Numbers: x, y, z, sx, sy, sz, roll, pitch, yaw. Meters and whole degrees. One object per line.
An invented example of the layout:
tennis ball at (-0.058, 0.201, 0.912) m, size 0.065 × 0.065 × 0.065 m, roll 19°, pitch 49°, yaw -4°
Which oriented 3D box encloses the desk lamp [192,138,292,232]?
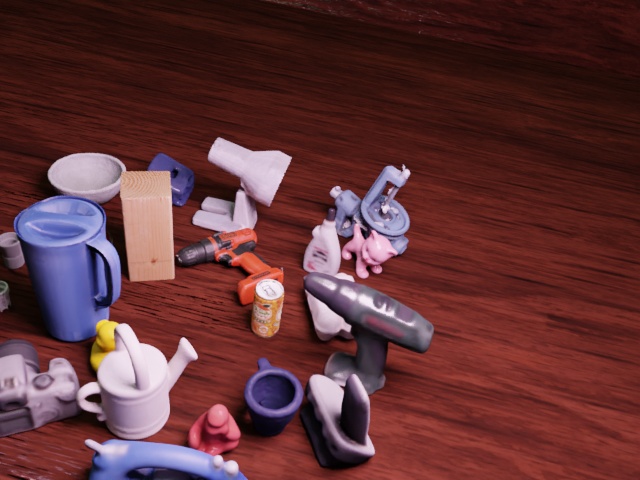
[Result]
desk lamp at (-0.173, -0.116, 1.268) m, size 0.203 × 0.213 × 0.118 m, roll 13°, pitch 38°, yaw 3°

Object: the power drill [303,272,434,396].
power drill at (0.068, 0.164, 0.979) m, size 0.229 × 0.208 × 0.076 m, roll 16°, pitch 39°, yaw 7°

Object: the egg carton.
egg carton at (0.029, 0.129, 1.126) m, size 0.107 × 0.069 × 0.150 m, roll -2°, pitch 40°, yaw -15°

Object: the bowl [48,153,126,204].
bowl at (-0.528, -0.128, 1.312) m, size 0.167 × 0.075 × 0.167 m, roll 7°, pitch 39°, yaw -5°

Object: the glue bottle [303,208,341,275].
glue bottle at (0.011, 0.004, 1.193) m, size 0.078 × 0.173 × 0.037 m, roll 20°, pitch 39°, yaw 12°

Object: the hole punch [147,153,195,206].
hole punch at (-0.353, -0.147, 1.363) m, size 0.101 × 0.091 × 0.108 m, roll 9°, pitch 38°, yaw -1°

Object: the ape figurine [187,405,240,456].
ape figurine at (-0.159, 0.285, 0.870) m, size 0.077 × 0.092 × 0.076 m, roll 12°, pitch 38°, yaw 3°

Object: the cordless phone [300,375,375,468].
cordless phone at (0.036, 0.249, 0.886) m, size 0.094 × 0.185 × 0.147 m, roll -11°, pitch 43°, yaw -25°

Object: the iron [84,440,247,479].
iron at (-0.194, 0.322, 0.777) m, size 0.258 × 0.141 × 0.118 m, roll 6°, pitch 39°, yaw -5°

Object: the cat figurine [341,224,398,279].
cat figurine at (0.108, 0.016, 1.245) m, size 0.067 × 0.118 × 0.127 m, roll -15°, pitch 45°, yaw -29°

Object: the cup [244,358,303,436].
cup at (-0.082, 0.258, 0.919) m, size 0.092 × 0.095 × 0.117 m, roll -8°, pitch 42°, yaw -22°

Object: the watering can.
watering can at (-0.275, 0.201, 0.866) m, size 0.100 × 0.194 × 0.173 m, roll 29°, pitch 42°, yaw 22°

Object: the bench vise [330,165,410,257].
bench vise at (0.115, -0.081, 1.285) m, size 0.207 × 0.220 × 0.121 m, roll 16°, pitch 39°, yaw 7°

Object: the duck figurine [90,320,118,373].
duck figurine at (-0.347, 0.179, 0.963) m, size 0.078 × 0.086 × 0.104 m, roll -21°, pitch 48°, yaw -34°

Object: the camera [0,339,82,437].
camera at (-0.454, 0.212, 0.886) m, size 0.143 × 0.101 × 0.136 m, roll -10°, pitch 43°, yaw -24°
